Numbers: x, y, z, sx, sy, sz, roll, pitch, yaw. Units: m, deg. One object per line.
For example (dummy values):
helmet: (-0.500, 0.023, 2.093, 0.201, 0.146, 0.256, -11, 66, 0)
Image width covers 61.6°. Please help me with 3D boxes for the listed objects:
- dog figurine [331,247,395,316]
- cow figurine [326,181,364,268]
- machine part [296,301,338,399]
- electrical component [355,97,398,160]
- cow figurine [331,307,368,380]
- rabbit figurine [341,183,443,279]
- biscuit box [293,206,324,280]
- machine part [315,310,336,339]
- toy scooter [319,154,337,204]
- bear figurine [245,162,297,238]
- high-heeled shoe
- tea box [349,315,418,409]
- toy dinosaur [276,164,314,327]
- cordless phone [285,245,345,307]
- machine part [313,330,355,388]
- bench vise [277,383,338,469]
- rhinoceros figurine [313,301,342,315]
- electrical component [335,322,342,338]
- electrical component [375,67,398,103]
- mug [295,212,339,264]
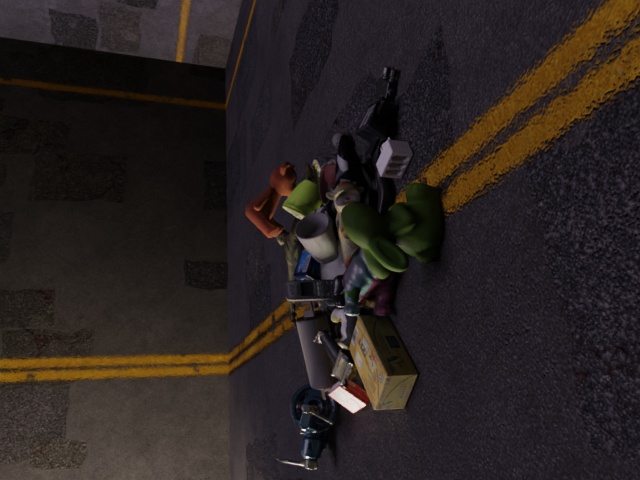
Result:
dog figurine: (0.100, 0.040, 1.099, 0.192, 0.108, 0.219, -153, 72, -73)
cow figurine: (0.070, -0.043, 1.170, 0.127, 0.085, 0.194, -106, 4, -52)
machine part: (-0.002, 0.262, 1.276, 0.079, 0.079, 0.243, 176, 82, -72)
electrical component: (0.110, -0.231, 1.124, 0.119, 0.048, 0.075, -62, 15, -8)
cow figurine: (0.077, 0.231, 1.201, 0.098, 0.068, 0.167, -19, 71, 60)
rabbit figurine: (0.117, -0.013, 0.941, 0.121, 0.170, 0.159, 138, 132, -66)
biscuit box: (0.000, 0.014, 1.345, 0.059, 0.062, 0.202, -17, 49, 52)
machine part: (0.004, 0.275, 1.427, 0.179, 0.056, 0.179, -177, 90, -73)
toy scooter: (0.038, -0.146, 1.353, 0.184, 0.075, 0.135, -166, 80, -75)
bear figurine: (-0.115, -0.117, 1.524, 0.196, 0.132, 0.120, -46, -2, 3)
high-heeled shoe: (0.027, -0.114, 1.260, 0.086, 0.145, 0.248, -26, -71, -64)
tea box: (0.120, 0.236, 1.058, 0.170, 0.068, 0.098, -115, 31, -52)
toy dinosaur: (-0.056, 0.013, 1.567, 0.199, 0.105, 0.470, -135, 49, -64)
cordless phone: (0.005, 0.083, 1.247, 0.088, 0.184, 0.146, 117, 150, -61)
machine part: (0.033, 0.249, 1.171, 0.139, 0.039, 0.084, 46, 134, 50)
bench vise: (-0.023, 0.452, 1.332, 0.240, 0.129, 0.223, 76, -149, -67)
rhinoceros figurine: (0.020, 0.137, 1.385, 0.190, 0.073, 0.112, -145, 51, -68)
electrical component: (0.053, 0.224, 1.302, 0.102, 0.045, 0.078, 112, 152, -45)
electrical component: (0.142, -0.318, 1.143, 0.063, 0.021, 0.093, -123, 40, -59)
mug: (-0.002, -0.004, 1.213, 0.110, 0.081, 0.107, -111, -4, -52)
